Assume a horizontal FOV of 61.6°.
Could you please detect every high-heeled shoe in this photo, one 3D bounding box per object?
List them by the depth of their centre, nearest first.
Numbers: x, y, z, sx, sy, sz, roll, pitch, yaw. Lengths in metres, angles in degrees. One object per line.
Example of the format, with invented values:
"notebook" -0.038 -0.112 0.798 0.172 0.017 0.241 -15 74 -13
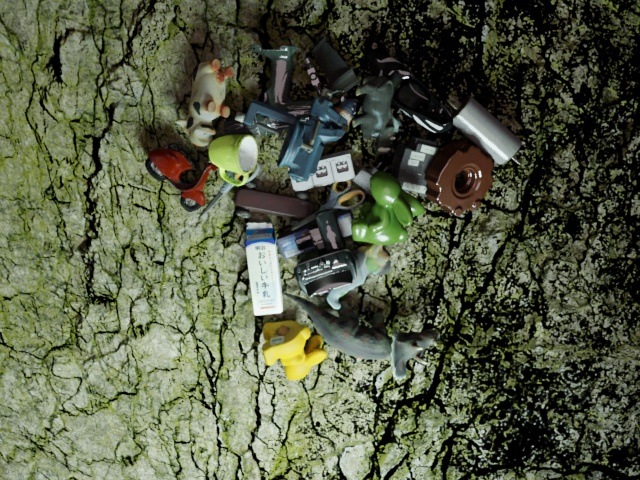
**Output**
"high-heeled shoe" 0.202 -0.338 1.224 0.248 0.145 0.086 39 102 -11

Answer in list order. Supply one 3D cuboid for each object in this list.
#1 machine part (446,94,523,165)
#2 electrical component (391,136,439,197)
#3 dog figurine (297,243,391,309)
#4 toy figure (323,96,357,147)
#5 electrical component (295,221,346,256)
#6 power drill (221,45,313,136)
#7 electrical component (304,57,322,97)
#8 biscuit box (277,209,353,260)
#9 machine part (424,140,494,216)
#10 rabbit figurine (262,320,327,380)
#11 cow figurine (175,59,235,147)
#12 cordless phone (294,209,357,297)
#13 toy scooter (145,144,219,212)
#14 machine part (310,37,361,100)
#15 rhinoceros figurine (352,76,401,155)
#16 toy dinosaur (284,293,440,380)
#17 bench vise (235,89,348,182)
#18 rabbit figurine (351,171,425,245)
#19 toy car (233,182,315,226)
"machine part" 0.392 -0.259 1.277 0.243 0.079 0.079 39 103 -9
"electrical component" 0.236 -0.179 1.301 0.115 0.058 0.134 11 106 -20
"dog figurine" 0.070 0.050 1.360 0.191 0.108 0.219 41 98 -7
"toy figure" 0.031 -0.277 1.292 0.154 0.064 0.058 -41 64 13
"electrical component" -0.003 -0.004 1.308 0.119 0.048 0.074 -17 106 4
"power drill" -0.124 -0.351 1.263 0.232 0.086 0.207 -2 102 0
"electrical component" -0.015 -0.382 1.259 0.021 0.063 0.094 -20 104 7
"biscuit box" -0.008 -0.016 1.362 0.203 0.063 0.059 -20 105 7
"machine part" 0.336 -0.146 1.287 0.179 0.056 0.179 -10 115 -22
"rabbit figurine" -0.066 0.299 1.442 0.162 0.122 0.173 -16 119 -4
"cow figurine" -0.275 -0.318 1.264 0.127 0.085 0.194 10 95 40
"cordless phone" -0.001 0.030 1.263 0.147 0.089 0.184 -18 95 4
"toy scooter" -0.329 -0.170 1.320 0.135 0.075 0.183 -39 104 11
"machine part" 0.029 -0.407 1.265 0.084 0.039 0.138 -32 104 14
"rhinoceros figurine" 0.138 -0.292 1.261 0.112 0.073 0.190 9 130 17
"toy dinosaur" 0.092 0.241 1.366 0.405 0.192 0.131 15 103 -4
"bench vise" -0.066 -0.256 1.202 0.240 0.129 0.223 19 100 -13
"rabbit figurine" 0.153 -0.074 1.255 0.159 0.121 0.170 22 131 27
"toy car" -0.115 -0.088 1.346 0.202 0.053 0.089 9 79 -3
